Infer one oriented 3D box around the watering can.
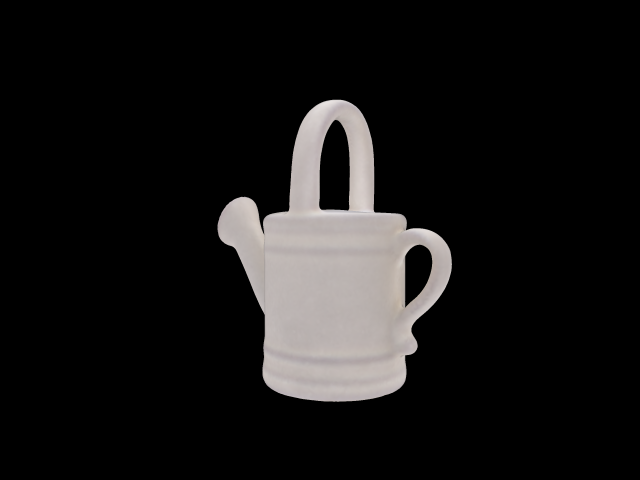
[{"bbox_3d":[0.003,0.002,0.398,0.172,0.194,0.101,0,2,11],"label":"watering can"}]
